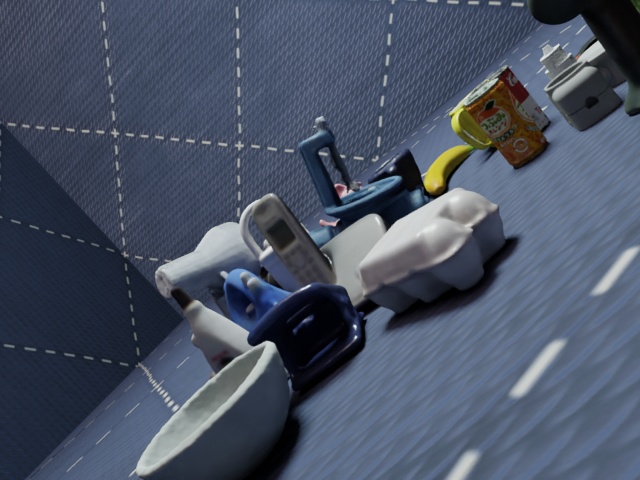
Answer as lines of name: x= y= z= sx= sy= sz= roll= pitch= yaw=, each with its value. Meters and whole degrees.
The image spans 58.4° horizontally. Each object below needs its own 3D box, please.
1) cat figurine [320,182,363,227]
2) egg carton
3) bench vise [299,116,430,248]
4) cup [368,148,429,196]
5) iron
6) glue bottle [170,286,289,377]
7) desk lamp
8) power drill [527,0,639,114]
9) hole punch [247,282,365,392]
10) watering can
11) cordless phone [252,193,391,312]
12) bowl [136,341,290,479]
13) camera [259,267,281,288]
cat figurine: x=0.057 y=-0.055 z=1.135 sx=0.128 sy=0.118 sz=0.067 roll=-42 pitch=6 yaw=-9
egg carton: x=0.107 y=0.012 z=0.562 sx=0.107 sy=0.069 sz=0.150 roll=-46 pitch=7 yaw=-36
bench vise: x=0.024 y=-0.052 z=0.826 sx=0.207 sy=0.220 sz=0.121 roll=-41 pitch=6 yaw=0
cup: x=0.144 y=-0.096 z=0.989 sx=0.091 sy=0.095 sz=0.118 roll=-40 pitch=6 yaw=8
iron: x=-0.085 y=0.093 z=0.842 sx=0.119 sy=0.141 sz=0.258 roll=-43 pitch=6 yaw=-17
glue bottle: x=-0.119 y=0.122 z=0.689 sx=0.078 sy=0.173 sz=0.037 roll=-37 pitch=8 yaw=33
desk lamp: x=-0.166 y=0.096 z=0.990 sx=0.117 sy=0.213 sz=0.204 roll=-35 pitch=9 yaw=45
power drill: x=0.287 y=-0.240 z=0.573 sx=0.075 sy=0.208 sz=0.230 roll=-34 pitch=9 yaw=47
hole punch: x=-0.015 y=0.095 z=0.630 sx=0.108 sy=0.091 sz=0.101 roll=-40 pitch=6 yaw=12
watering can: x=-0.061 y=0.017 z=0.987 sx=0.101 sy=0.194 sz=0.172 roll=-45 pitch=7 yaw=-32
cordless phone: x=0.006 y=0.003 z=0.706 sx=0.147 sy=0.185 sz=0.094 roll=-38 pitch=7 yaw=28
bowl: x=-0.085 y=0.179 z=0.540 sx=0.167 sy=0.075 sz=0.167 roll=-41 pitch=6 yaw=6
camera: x=-0.095 y=0.088 z=1.136 sx=0.143 sy=0.101 sz=0.136 roll=-46 pitch=7 yaw=-36
